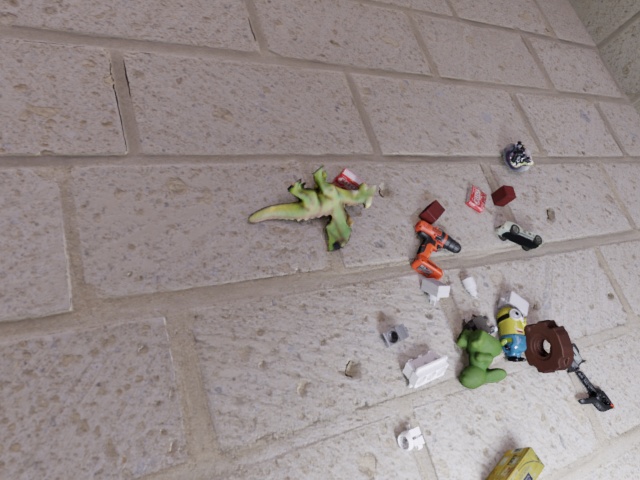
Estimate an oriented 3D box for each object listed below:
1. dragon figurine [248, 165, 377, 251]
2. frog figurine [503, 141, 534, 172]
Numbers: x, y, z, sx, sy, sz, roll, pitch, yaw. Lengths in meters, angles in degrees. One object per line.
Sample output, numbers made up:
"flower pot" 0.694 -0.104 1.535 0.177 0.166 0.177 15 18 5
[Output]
"dragon figurine" 0.005 -0.079 1.565 0.415 0.121 0.243 -36 90 -22
"frog figurine" 0.849 -0.356 2.216 0.138 0.121 0.160 41 15 6
